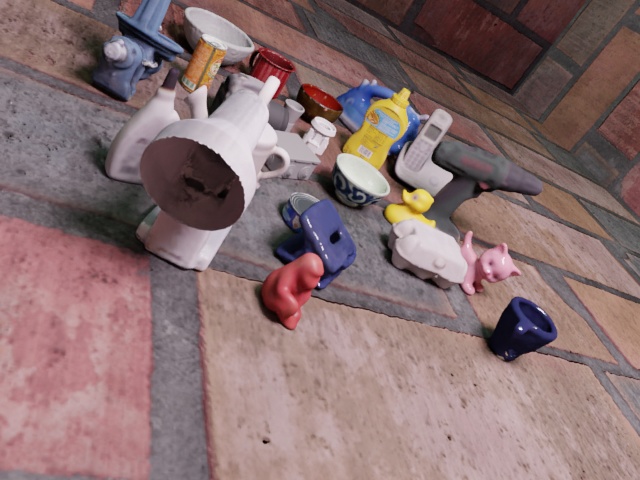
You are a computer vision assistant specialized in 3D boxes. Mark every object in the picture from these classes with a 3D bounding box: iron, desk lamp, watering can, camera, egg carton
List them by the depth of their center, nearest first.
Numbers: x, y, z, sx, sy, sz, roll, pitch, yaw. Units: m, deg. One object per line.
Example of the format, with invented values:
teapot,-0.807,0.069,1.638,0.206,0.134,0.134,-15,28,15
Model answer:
desk lamp,-0.138,-0.069,0.679,0.118,0.213,0.203,30,29,-8
watering can,-0.122,-0.163,0.857,0.173,0.194,0.100,18,33,-27
egg carton,0.194,0.025,1.036,0.151,0.069,0.107,23,31,-20
camera,-0.120,-0.240,1.071,0.137,0.100,0.143,15,34,-32
iron,0.146,-0.320,1.428,0.258,0.141,0.119,43,30,15

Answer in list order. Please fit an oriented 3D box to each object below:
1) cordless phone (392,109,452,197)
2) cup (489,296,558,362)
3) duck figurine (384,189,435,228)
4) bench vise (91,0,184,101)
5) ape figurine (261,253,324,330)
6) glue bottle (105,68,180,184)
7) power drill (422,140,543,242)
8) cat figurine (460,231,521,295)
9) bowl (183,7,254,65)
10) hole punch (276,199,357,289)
cordless phone,0.267,-0.198,1.326,0.148,0.185,0.094,27,29,-13
cup,0.321,0.158,0.943,0.091,0.095,0.118,46,31,20
duck figurine,0.192,-0.059,1.142,0.104,0.086,0.077,31,29,-6
bench vise,-0.276,-0.344,0.940,0.122,0.219,0.207,21,32,-24
ape figurine,-0.028,0.056,0.734,0.076,0.092,0.078,47,31,22
glue bottle,-0.221,-0.151,0.757,0.078,0.173,0.037,9,38,-39
power drill,0.312,-0.096,1.197,0.230,0.208,0.075,31,29,-7
cat figurine,0.308,0.040,1.083,0.067,0.117,0.127,-4,47,-49
bowl,-0.237,-0.443,1.282,0.168,0.074,0.167,26,30,-16
hole punch,0.008,0.003,0.851,0.101,0.091,0.109,39,29,7
